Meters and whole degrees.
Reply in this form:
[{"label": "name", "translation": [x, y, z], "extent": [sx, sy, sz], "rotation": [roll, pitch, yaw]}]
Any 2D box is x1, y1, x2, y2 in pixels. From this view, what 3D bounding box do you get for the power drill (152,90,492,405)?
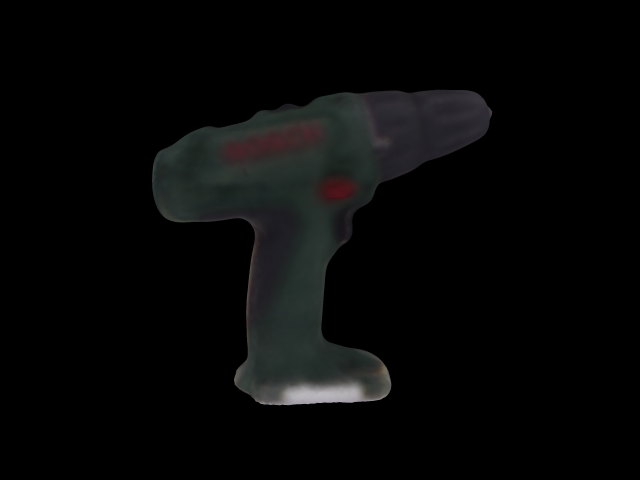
[{"label": "power drill", "translation": [0.004, 0.001, 0.400], "extent": [0.229, 0.208, 0.075], "rotation": [-1, 7, -5]}]
